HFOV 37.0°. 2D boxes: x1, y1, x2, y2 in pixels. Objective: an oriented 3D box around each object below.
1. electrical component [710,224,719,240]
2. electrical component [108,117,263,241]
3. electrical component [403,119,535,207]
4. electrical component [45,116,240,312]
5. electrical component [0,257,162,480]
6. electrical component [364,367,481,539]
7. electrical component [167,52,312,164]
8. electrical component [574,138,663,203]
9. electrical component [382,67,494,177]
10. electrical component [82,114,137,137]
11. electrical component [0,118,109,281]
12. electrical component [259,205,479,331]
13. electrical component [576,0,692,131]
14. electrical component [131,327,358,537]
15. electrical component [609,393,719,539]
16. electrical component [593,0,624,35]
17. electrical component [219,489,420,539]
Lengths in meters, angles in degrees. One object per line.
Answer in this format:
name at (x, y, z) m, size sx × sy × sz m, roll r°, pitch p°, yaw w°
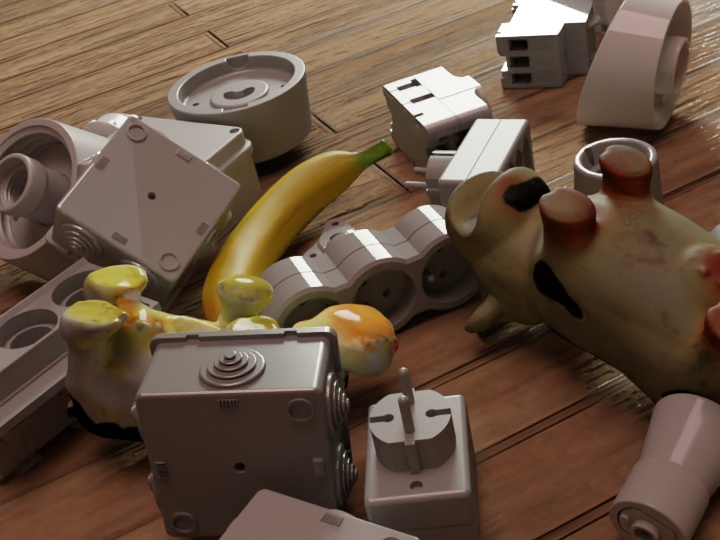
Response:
electrical component at (0.209, 0.011, 0.559) m, size 0.043 × 0.043 × 0.081 m, roll -9°, pitch 34°, yaw 7°
electrical component at (-0.137, -0.066, 0.777) m, size 0.113 × 0.057 × 0.078 m, roll 11°, pitch 40°, yaw 31°
electrical component at (0.067, -0.060, 0.708) m, size 0.076 × 0.047 × 0.083 m, roll 4°, pitch 37°, yaw 24°
electrical component at (-0.133, -0.036, 0.672) m, size 0.100 × 0.048 × 0.099 m, roll 33°, pitch 60°, yaw -4°
electrical component at (-0.178, 0.055, 0.607) m, size 0.079 × 0.063 × 0.121 m, roll 16°, pitch 43°, yaw 36°
electrical component at (0.026, 0.080, 0.489) m, size 0.047 × 0.076 × 0.065 m, roll -8°, pitch 34°, yaw 8°
electrical component at (-0.089, -0.120, 0.837) m, size 0.108 × 0.060 × 0.108 m, roll -9°, pitch 34°, yaw 6°
electrical component at (0.158, -0.049, 0.662) m, size 0.055 × 0.047 × 0.055 m, roll -9°, pitch 34°, yaw 6°
electrical component at (0.061, -0.106, 0.775) m, size 0.056 × 0.050 × 0.089 m, roll -20°, pitch 34°, yaw -10°
electrical component at (-0.196, -0.107, 0.871) m, size 0.048 × 0.048 × 0.062 m, roll -2°, pitch 28°, yaw 16°
electrical component at (-0.215, -0.050, 0.727) m, size 0.108 × 0.060 × 0.108 m, roll -9°, pitch 72°, yaw 28°
electrical component at (0.000, 0.000, 0.638) m, size 0.138 × 0.052 × 0.073 m, roll -21°, pitch 34°, yaw -13°
electrical component at (0.193, -0.145, 0.751) m, size 0.064 × 0.099 × 0.099 m, roll 15°, pitch 42°, yaw 26°
electrical component at (-0.052, 0.077, 0.500) m, size 0.100 × 0.099 × 0.048 m, roll -3°, pitch 29°, yaw 6°
electrical component at (0.137, 0.091, 0.469) m, size 0.044 × 0.044 × 0.065 m, roll 14°, pitch 47°, yaw 34°
electrical component at (0.200, -0.260, 0.931) m, size 0.057 × 0.078 × 0.113 m, roll -27°, pitch 36°, yaw -16°
electrical component at (-0.026, 0.143, 0.439) m, size 0.100 × 0.048 × 0.099 m, roll 10°, pitch 40°, yaw 31°
